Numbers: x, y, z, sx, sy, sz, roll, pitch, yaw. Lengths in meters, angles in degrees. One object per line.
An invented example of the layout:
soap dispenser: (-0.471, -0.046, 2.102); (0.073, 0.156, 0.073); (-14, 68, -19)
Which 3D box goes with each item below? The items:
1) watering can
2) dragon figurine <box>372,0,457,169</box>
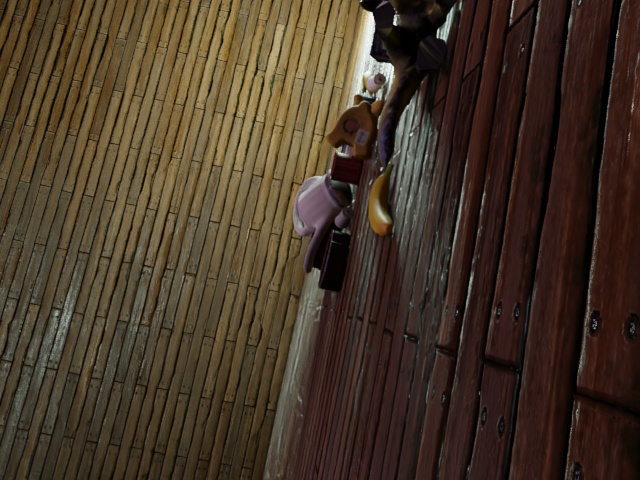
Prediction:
watering can: (0.005, -0.079, 1.572); (0.221, 0.103, 0.356); (-38, 41, 28)
dragon figurine: (0.158, -0.314, 0.865); (0.243, 0.122, 0.409); (-4, -71, -76)
